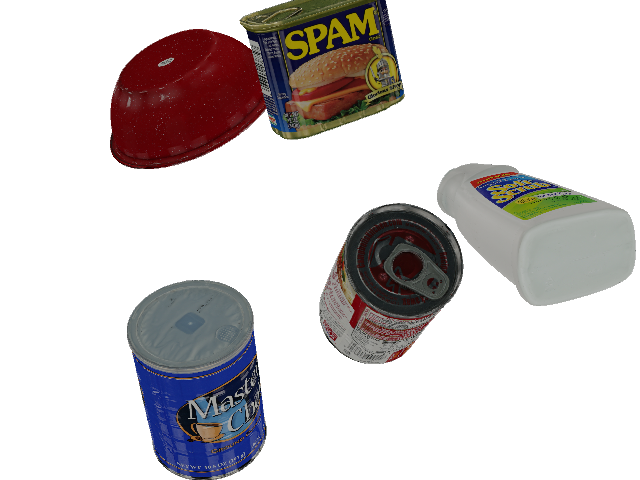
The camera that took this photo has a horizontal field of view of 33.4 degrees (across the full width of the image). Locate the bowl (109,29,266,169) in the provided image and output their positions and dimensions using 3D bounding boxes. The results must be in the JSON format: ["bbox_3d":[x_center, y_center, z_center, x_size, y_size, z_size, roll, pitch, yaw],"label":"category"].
[{"bbox_3d":[-0.119,-0.132,0.910,0.162,0.055,0.162,-17,37,13],"label":"bowl"}]

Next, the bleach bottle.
[{"bbox_3d":[0.157,-0.020,0.902,0.102,0.068,0.251,-13,19,-14],"label":"bleach bottle"}]

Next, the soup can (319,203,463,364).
[{"bbox_3d":[0.039,0.029,0.635,0.068,0.068,0.102,0,-22,-9],"label":"soup can"}]

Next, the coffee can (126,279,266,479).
[{"bbox_3d":[-0.102,0.119,0.903,0.103,0.140,0.103,-2,40,2],"label":"coffee can"}]

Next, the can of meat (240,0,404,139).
[{"bbox_3d":[0.004,-0.126,0.746,0.102,0.084,0.057,-20,23,-15],"label":"can of meat"}]
